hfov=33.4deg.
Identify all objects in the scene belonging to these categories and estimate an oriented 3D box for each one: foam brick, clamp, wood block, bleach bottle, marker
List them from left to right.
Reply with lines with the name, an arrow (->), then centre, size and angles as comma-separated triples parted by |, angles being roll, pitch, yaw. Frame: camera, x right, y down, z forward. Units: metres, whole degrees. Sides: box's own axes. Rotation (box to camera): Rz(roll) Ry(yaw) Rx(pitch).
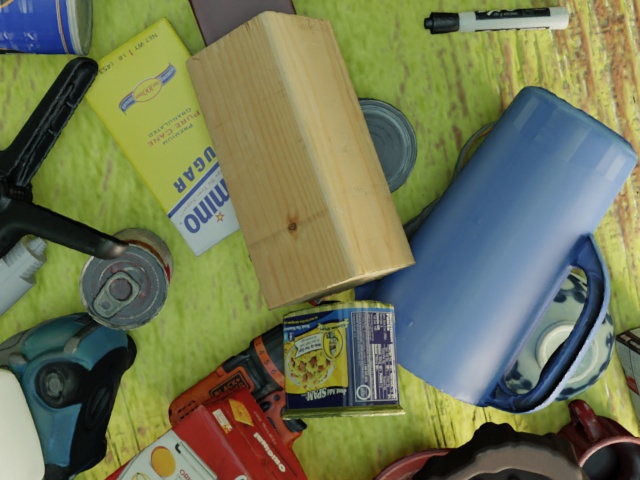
bleach bottle -> -0.339, 0.172, 0.845 | 0.251, 0.068, 0.102 | -13, 98, 27
clamp -> -0.238, -0.028, 0.835 | 0.210, 0.036, 0.164 | -27, 67, 21
foam brick -> -0.063, -0.186, 0.864 | 0.078, 0.053, 0.051 | -23, 100, -3
wood block -> -0.016, -0.060, 0.825 | 0.091, 0.090, 0.206 | -23, 82, 35
marker -> 0.148, -0.185, 0.898 | 0.121, 0.020, 0.020 | -3, 98, -4

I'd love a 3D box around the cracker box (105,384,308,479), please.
cracker box -> -0.099, 0.240, 0.854 | 0.214, 0.072, 0.164 | -39, 81, 28

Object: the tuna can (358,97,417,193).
tuna can -> 0.038, -0.077, 0.897 | 0.086, 0.034, 0.086 | -1, 98, -4

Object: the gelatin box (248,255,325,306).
gelatin box -> -0.006, 0.001, 0.907 | 0.073, 0.030, 0.089 | 36, 94, -10

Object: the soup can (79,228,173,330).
soup can -> -0.154, 0.029, 0.862 | 0.068, 0.102, 0.068 | -1, 98, -5

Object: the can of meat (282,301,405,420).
can of meat -> 0.014, 0.093, 0.813 | 0.057, 0.102, 0.084 | 4, 78, -38

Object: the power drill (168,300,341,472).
power drill -> -0.012, 0.165, 0.887 | 0.184, 0.057, 0.188 | -35, 78, 12

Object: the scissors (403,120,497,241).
scissors -> 0.117, -0.015, 0.922 | 0.096, 0.016, 0.202 | 39, 94, -9

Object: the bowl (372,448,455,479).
bowl -> 0.102, 0.252, 0.938 | 0.162, 0.055, 0.162 | -1, 98, -5

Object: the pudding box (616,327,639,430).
pudding box -> 0.298, 0.138, 0.920 | 0.039, 0.090, 0.113 | -19, 99, -2

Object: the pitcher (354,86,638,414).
pitcher -> 0.152, 0.009, 0.854 | 0.149, 0.145, 0.243 | 29, 100, -19

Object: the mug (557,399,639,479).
mug -> 0.243, 0.192, 0.928 | 0.093, 0.081, 0.117 | -27, 99, -1

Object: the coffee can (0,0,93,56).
coffee can -> -0.252, -0.193, 0.822 | 0.140, 0.103, 0.103 | -1, 98, -5

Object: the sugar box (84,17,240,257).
sugar box -> -0.113, -0.083, 0.878 | 0.093, 0.048, 0.176 | -35, 98, 1
